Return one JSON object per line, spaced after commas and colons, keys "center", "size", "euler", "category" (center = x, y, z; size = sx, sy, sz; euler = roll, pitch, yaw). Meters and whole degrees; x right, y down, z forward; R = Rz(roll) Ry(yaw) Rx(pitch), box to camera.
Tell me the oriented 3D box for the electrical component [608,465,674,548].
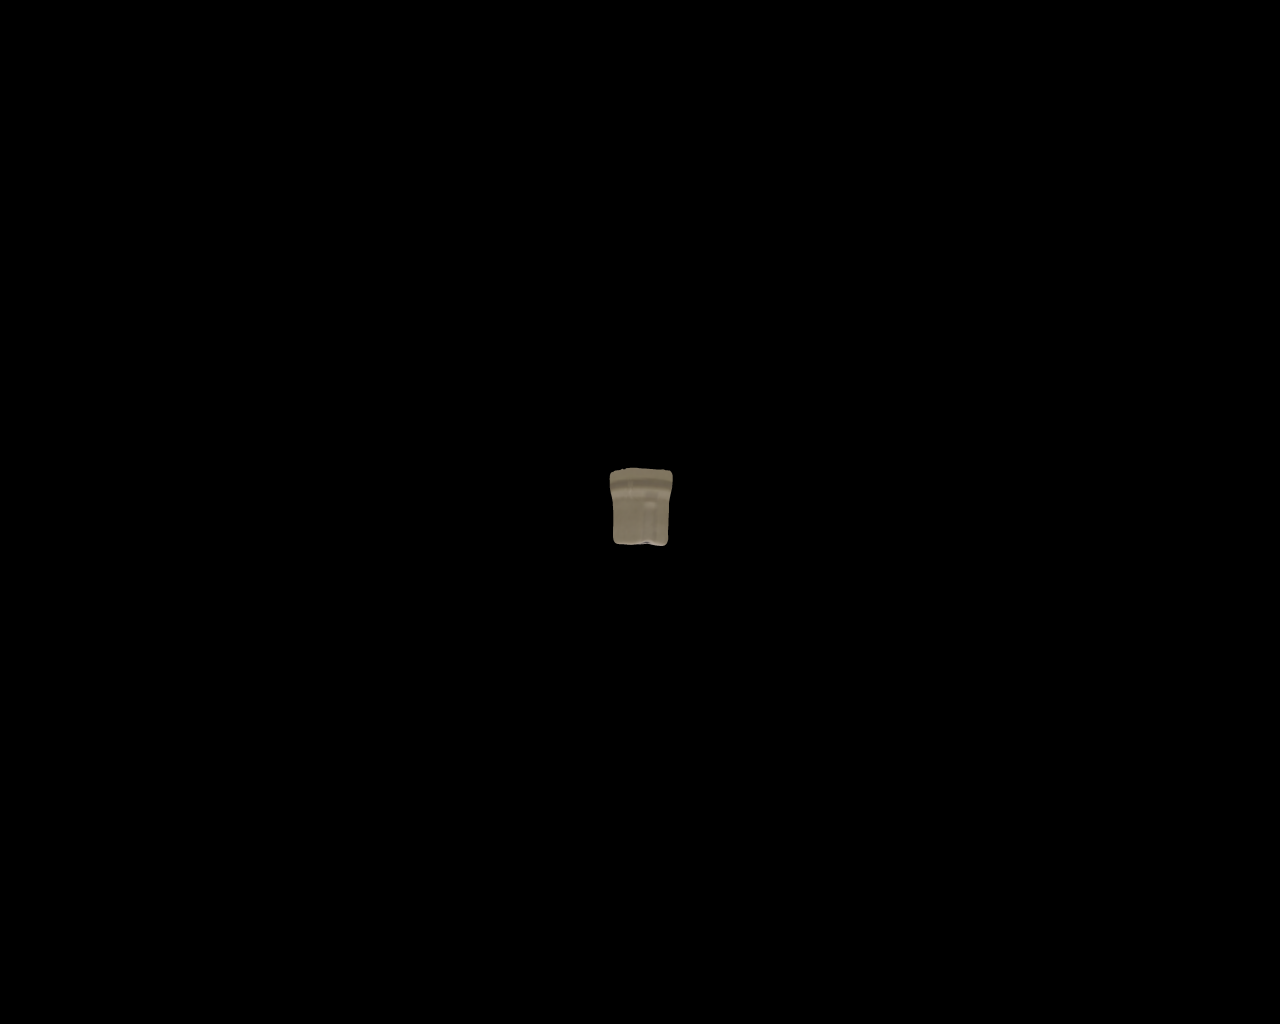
{"center": [0.001, -0.003, 0.650], "size": [0.040, 0.046, 0.040], "euler": [0, -7, 0], "category": "electrical component"}
